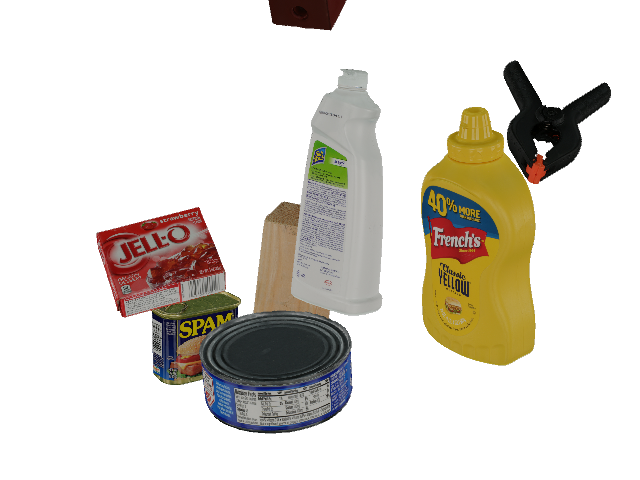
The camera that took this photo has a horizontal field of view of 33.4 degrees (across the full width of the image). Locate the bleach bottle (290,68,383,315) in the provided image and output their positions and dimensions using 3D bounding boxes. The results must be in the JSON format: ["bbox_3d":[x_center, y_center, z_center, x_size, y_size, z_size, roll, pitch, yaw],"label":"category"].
[{"bbox_3d":[0.028,-0.054,1.135,0.103,0.251,0.067,16,16,36],"label":"bleach bottle"}]

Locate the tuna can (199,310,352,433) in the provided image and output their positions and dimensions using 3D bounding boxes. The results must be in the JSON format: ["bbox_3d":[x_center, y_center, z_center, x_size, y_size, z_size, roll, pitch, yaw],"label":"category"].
[{"bbox_3d":[-0.024,0.073,0.604,0.086,0.034,0.086,-3,22,1],"label":"tuna can"}]

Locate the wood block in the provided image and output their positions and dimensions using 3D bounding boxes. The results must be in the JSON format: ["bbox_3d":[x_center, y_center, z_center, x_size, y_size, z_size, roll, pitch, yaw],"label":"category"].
[{"bbox_3d":[-0.034,0.063,1.451,0.090,0.206,0.090,12,21,11],"label":"wood block"}]

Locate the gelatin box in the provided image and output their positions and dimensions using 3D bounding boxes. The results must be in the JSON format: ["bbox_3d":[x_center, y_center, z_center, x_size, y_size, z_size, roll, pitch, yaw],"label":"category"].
[{"bbox_3d":[-0.129,0.016,0.862,0.089,0.073,0.030,-14,-38,-15],"label":"gelatin box"}]

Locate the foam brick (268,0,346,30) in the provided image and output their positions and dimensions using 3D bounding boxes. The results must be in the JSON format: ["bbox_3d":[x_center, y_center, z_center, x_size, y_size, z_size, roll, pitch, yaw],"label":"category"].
[{"bbox_3d":[-0.012,-0.214,0.847,0.053,0.051,0.078,9,-37,16],"label":"foam brick"}]

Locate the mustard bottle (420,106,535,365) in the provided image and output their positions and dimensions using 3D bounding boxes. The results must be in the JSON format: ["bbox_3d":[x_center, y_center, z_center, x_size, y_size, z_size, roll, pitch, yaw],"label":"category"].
[{"bbox_3d":[0.117,-0.007,0.802,0.058,0.192,0.096,-21,30,-31],"label":"mustard bottle"}]

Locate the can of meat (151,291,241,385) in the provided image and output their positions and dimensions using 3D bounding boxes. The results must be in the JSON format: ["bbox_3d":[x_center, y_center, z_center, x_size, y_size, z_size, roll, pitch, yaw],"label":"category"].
[{"bbox_3d":[-0.141,0.109,1.202,0.101,0.084,0.058,-9,18,-36],"label":"can of meat"}]

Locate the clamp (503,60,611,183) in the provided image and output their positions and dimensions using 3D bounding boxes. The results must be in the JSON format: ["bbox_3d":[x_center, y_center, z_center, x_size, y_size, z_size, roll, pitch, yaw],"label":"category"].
[{"bbox_3d":[0.238,-0.133,1.161,0.120,0.039,0.171,18,48,18],"label":"clamp"}]
